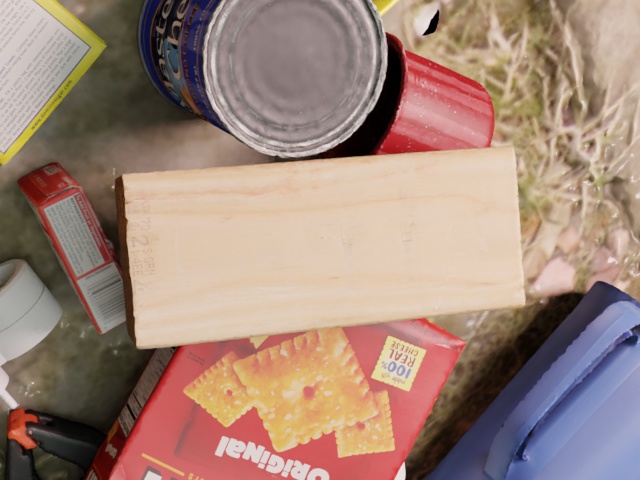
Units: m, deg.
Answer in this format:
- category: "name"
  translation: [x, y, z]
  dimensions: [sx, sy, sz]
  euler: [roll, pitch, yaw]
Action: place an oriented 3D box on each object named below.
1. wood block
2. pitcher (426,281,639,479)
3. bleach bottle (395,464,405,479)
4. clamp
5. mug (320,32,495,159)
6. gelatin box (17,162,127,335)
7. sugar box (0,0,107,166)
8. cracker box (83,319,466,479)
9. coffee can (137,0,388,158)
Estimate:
- category: "wood block"
  translation: [-0.004, 0.001, 0.585]
  dimensions: [0.206, 0.091, 0.090]
  euler: [-5, 92, -13]
- category: "pitcher"
  translation: [0.170, 0.152, 0.776]
  dimensions: [0.149, 0.145, 0.243]
  euler: [45, 88, -11]
- category: "bleach bottle"
  translation: [0.017, 0.188, 0.758]
  dimensions: [0.102, 0.068, 0.251]
  euler: [20, 95, -18]
- category: "clamp"
  translation: [-0.141, 0.174, 0.702]
  dimensions: [0.120, 0.039, 0.171]
  euler: [-28, 117, -13]
- category: "mug"
  translation: [0.051, -0.067, 0.690]
  dimensions: [0.081, 0.093, 0.117]
  euler: [17, 120, -31]
- category: "gelatin box"
  translation: [-0.142, 0.003, 0.632]
  dimensions: [0.030, 0.073, 0.089]
  euler: [-27, 113, -15]
- category: "sugar box"
  translation: [-0.215, -0.130, 0.580]
  dimensions: [0.176, 0.048, 0.093]
  euler: [40, 88, -24]
- category: "cracker box"
  translation: [-0.032, 0.116, 0.667]
  dimensions: [0.164, 0.072, 0.213]
  euler: [30, 85, -15]
- category: "coffee can"
  translation: [-0.038, -0.110, 0.606]
  dimensions: [0.102, 0.140, 0.103]
  euler: [-7, 108, -21]
